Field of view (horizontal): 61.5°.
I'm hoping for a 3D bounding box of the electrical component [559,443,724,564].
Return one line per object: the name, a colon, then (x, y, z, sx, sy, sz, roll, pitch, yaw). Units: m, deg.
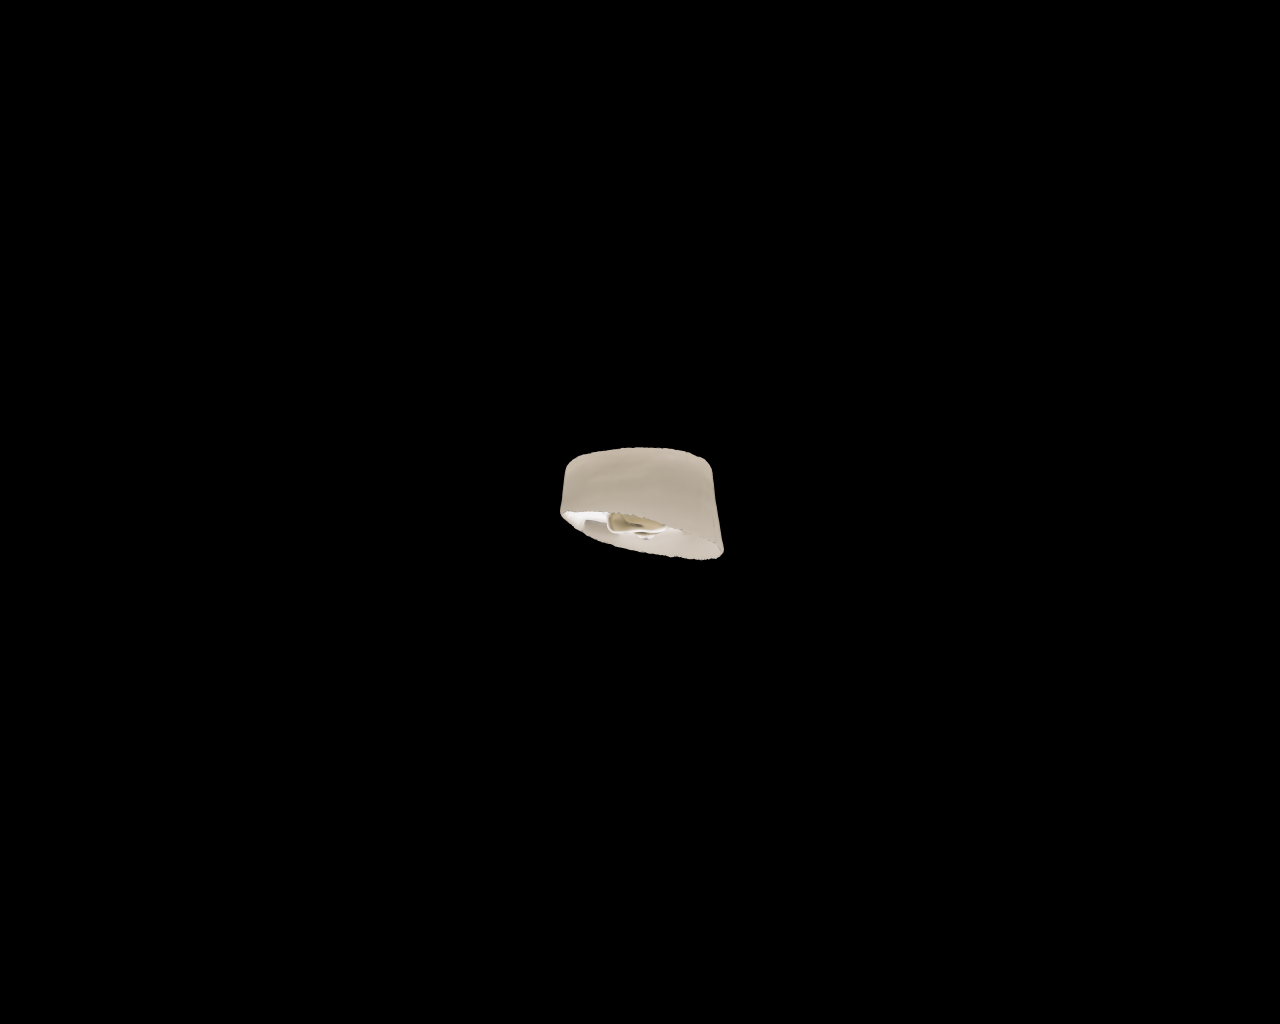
electrical component: (0.001, -0.003, 0.650, 0.099, 0.064, 0.099, 0, -16, 0)
